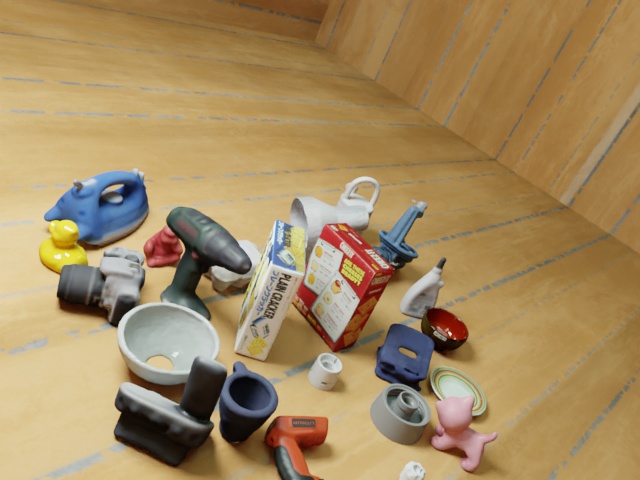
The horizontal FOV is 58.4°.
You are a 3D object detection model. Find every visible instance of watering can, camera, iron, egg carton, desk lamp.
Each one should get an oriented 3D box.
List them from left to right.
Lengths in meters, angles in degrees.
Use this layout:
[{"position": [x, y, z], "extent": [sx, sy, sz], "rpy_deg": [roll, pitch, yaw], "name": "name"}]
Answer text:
[{"position": [-0.386, 0.066, 1.017], "extent": [0.137, 0.101, 0.143], "rpy_deg": [12, 31, -23], "name": "camera"}, {"position": [-0.435, -0.090, 1.199], "extent": [0.118, 0.141, 0.259], "rpy_deg": [32, 29, 12], "name": "iron"}, {"position": [-0.181, 0.053, 1.234], "extent": [0.151, 0.069, 0.107], "rpy_deg": [-8, 42, -45], "name": "egg carton"}, {"position": [0.012, 0.005, 1.317], "extent": [0.204, 0.213, 0.117], "rpy_deg": [7, 33, -30], "name": "desk lamp"}, {"position": [0.093, -0.093, 1.566], "extent": [0.101, 0.194, 0.172], "rpy_deg": [1, 36, -37], "name": "watering can"}]

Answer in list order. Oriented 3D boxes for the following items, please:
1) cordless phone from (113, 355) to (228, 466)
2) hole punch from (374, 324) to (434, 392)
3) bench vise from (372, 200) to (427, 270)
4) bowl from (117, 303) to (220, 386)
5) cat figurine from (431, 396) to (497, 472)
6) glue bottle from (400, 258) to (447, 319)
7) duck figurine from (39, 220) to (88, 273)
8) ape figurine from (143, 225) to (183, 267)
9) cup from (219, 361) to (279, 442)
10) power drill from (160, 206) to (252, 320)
[{"position": [-0.209, 0.216, 0.817], "extent": [0.147, 0.185, 0.094], "rpy_deg": [24, 28, -2], "name": "cordless phone"}, {"position": [0.176, 0.241, 1.178], "extent": [0.108, 0.091, 0.101], "rpy_deg": [24, 28, -2], "name": "hole punch"}, {"position": [0.197, 0.009, 1.449], "extent": [0.121, 0.219, 0.208], "rpy_deg": [30, 29, 10], "name": "bench vise"}, {"position": [-0.256, 0.184, 0.950], "extent": [0.168, 0.074, 0.167], "rpy_deg": [19, 29, -11], "name": "bowl"}, {"position": [0.261, 0.341, 1.050], "extent": [0.127, 0.117, 0.067], "rpy_deg": [32, 29, 12], "name": "cat figurine"}, {"position": [0.260, 0.112, 1.375], "extent": [0.078, 0.173, 0.037], "rpy_deg": [16, 29, -16], "name": "glue bottle"}, {"position": [-0.471, 0.007, 1.065], "extent": [0.104, 0.086, 0.078], "rpy_deg": [37, 30, 21], "name": "duck figurine"}, {"position": [-0.318, 0.006, 1.182], "extent": [0.078, 0.092, 0.076], "rpy_deg": [21, 29, -8], "name": "ape figurine"}, {"position": [-0.127, 0.260, 0.903], "extent": [0.092, 0.095, 0.117], "rpy_deg": [6, 34, -31], "name": "cup"}, {"position": [-0.220, 0.052, 1.059], "extent": [0.076, 0.208, 0.229], "rpy_deg": [-8, 42, -45], "name": "power drill"}]
